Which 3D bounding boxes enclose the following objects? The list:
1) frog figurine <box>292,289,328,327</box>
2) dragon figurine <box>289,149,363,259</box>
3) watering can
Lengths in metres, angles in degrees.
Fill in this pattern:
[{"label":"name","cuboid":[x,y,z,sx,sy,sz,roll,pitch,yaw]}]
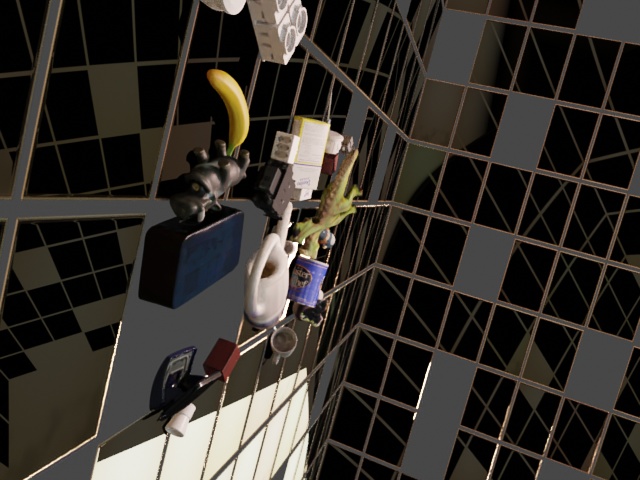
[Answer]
[{"label":"frog figurine","cuboid":[-0.042,0.203,1.757,0.162,0.123,0.134,-118,-157,-58]},{"label":"dragon figurine","cuboid":[0.005,-0.076,1.517,0.247,0.123,0.401,-46,161,-29]},{"label":"watering can","cuboid":[-0.121,0.071,1.285,0.356,0.104,0.219,-70,169,-52]}]
